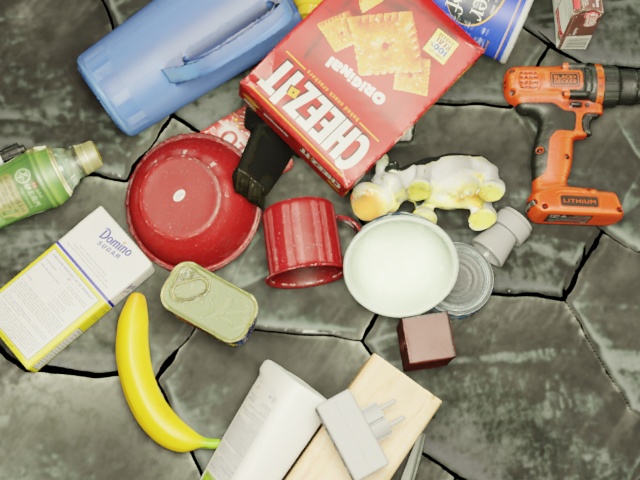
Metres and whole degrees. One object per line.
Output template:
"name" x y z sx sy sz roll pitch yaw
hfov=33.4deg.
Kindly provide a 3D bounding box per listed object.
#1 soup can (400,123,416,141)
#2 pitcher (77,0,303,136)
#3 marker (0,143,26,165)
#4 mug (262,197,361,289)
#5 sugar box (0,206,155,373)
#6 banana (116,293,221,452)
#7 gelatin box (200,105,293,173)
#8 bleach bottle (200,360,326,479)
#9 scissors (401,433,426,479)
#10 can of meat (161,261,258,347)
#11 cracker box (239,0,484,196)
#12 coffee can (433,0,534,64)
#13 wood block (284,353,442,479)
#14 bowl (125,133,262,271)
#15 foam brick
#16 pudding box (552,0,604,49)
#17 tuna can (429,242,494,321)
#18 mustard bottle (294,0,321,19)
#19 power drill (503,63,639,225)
"soup can" 0.056 -0.146 1.218 0.102 0.068 0.068 -1 78 -2
"pitcher" -0.143 -0.221 1.193 0.243 0.149 0.145 -35 77 -4
"marker" -0.394 -0.082 1.221 0.121 0.020 0.020 -23 80 -5
"mug" -0.008 0.001 1.178 0.117 0.093 0.081 -5 73 -10
"sugar box" -0.279 0.054 1.182 0.176 0.048 0.093 -40 81 -12
"banana" -0.184 0.156 1.169 0.069 0.037 0.198 -25 81 -27
"gelatin box" -0.084 -0.103 1.225 0.073 0.030 0.089 -31 80 -7
"bleach bottle" -0.090 0.255 1.126 0.068 0.103 0.251 35 86 -23
"scissors" 0.059 0.305 1.150 0.096 0.016 0.202 5 78 0
"can of meat" -0.117 0.073 1.161 0.102 0.084 0.057 28 79 5
"cracker box" 0.043 -0.180 1.149 0.164 0.072 0.213 45 84 2
"coffee can" 0.169 -0.277 1.229 0.140 0.103 0.103 23 79 4
"wood block" 0.031 0.233 1.127 0.090 0.091 0.206 35 79 5
"bowl" -0.148 -0.044 1.182 0.162 0.055 0.162 -1 85 10
"foam brick" 0.114 0.111 1.161 0.051 0.078 0.053 -9 77 -2
"pudding box" 0.295 -0.280 1.227 0.039 0.113 0.090 -2 78 1
"tuna can" 0.151 0.046 1.197 0.086 0.034 0.086 0 78 -2
"mustard bottle" 0.002 -0.329 1.260 0.096 0.058 0.191 7 78 2
"power drill" 0.304 -0.112 1.222 0.184 0.057 0.187 0 75 3
